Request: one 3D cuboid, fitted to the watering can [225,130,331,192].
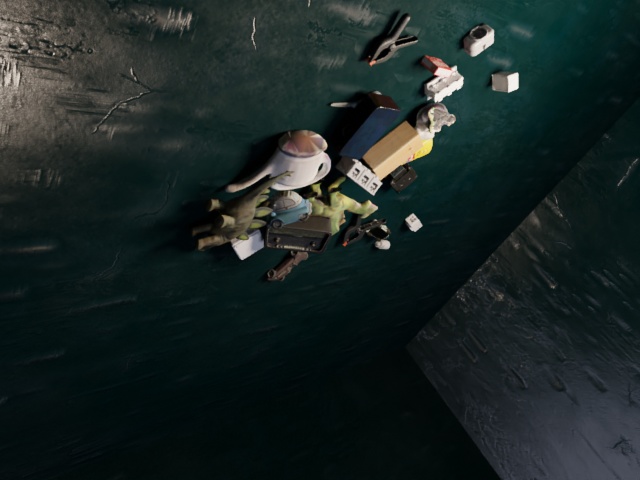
[{"bbox_3d":[-0.114,-0.230,1.592,0.349,0.106,0.219,-11,-34,-26],"label":"watering can"}]

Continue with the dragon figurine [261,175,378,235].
[{"bbox_3d":[0.006,-0.093,1.846,0.411,0.237,0.125,-15,37,-6],"label":"dragon figurine"}]

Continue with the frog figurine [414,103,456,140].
[{"bbox_3d":[0.395,-0.432,1.886,0.122,0.139,0.159,44,-14,-14],"label":"frog figurine"}]
